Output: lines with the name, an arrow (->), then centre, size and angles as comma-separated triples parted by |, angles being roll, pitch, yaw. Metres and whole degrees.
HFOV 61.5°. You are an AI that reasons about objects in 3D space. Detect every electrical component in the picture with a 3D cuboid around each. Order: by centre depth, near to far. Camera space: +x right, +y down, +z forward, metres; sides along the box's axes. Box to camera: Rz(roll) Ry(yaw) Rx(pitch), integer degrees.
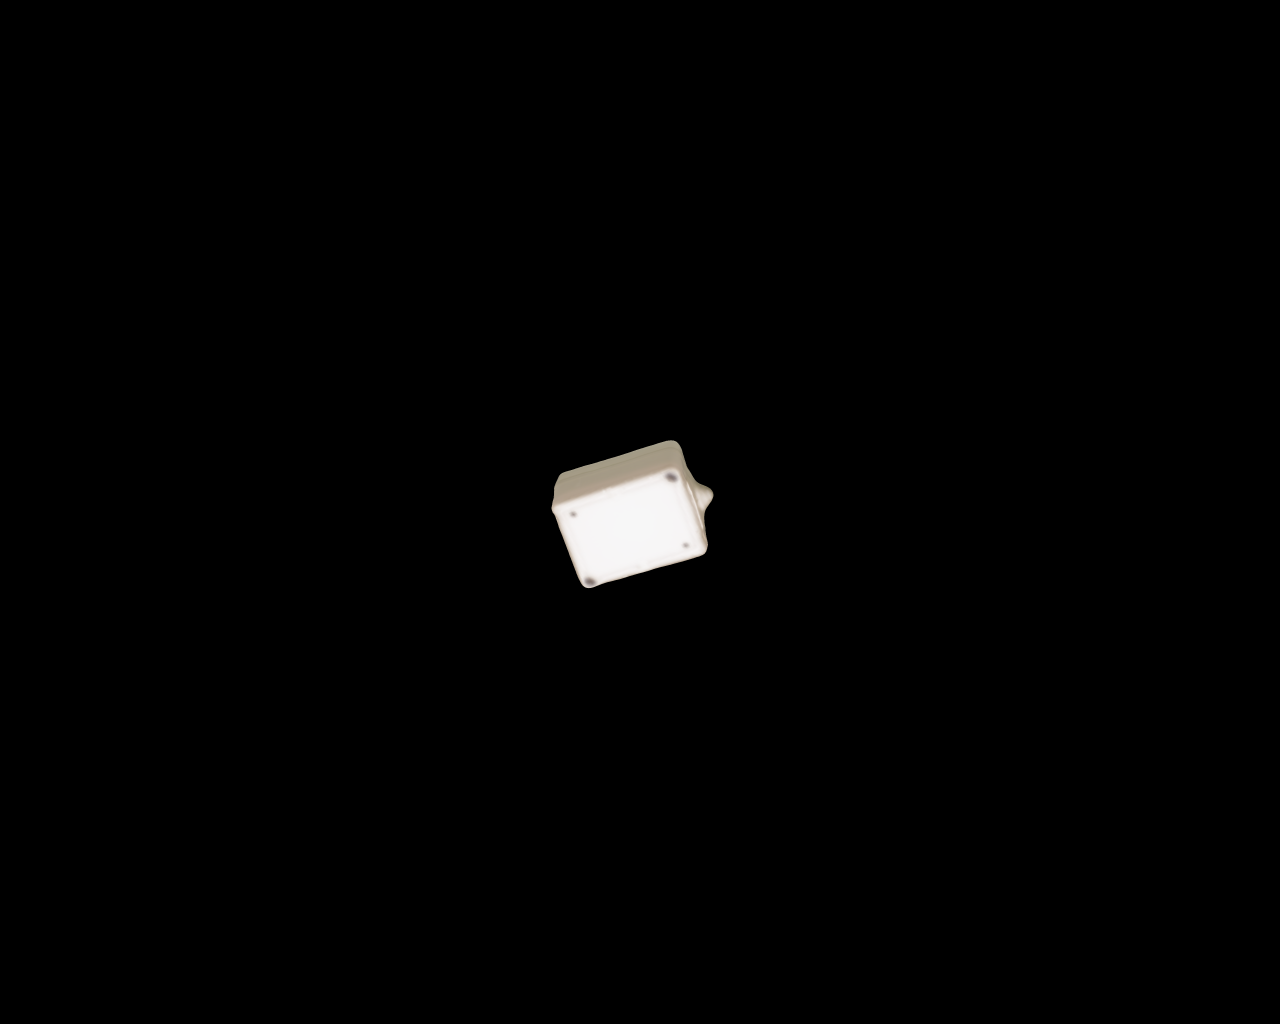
electrical component -> 0.001, -0.003, 0.650 | 0.096, 0.061, 0.061 | -17, 22, 7
